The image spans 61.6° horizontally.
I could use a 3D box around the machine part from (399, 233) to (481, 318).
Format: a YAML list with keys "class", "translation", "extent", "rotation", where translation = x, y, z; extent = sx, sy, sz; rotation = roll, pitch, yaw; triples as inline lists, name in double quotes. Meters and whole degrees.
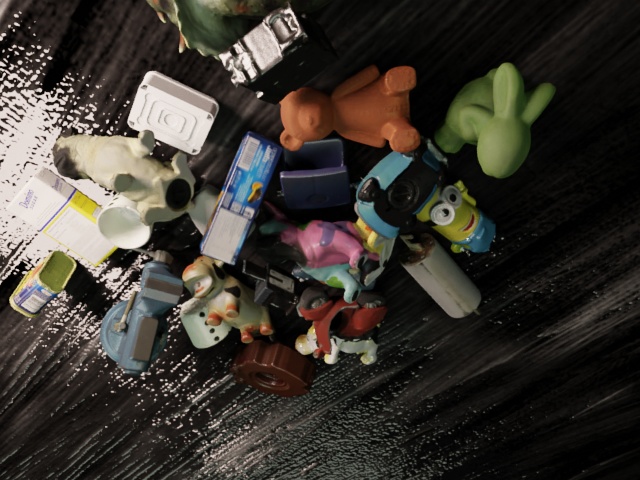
- class: "machine part"
  translation: [0.220, 0.067, 0.984]
  extent: [0.079, 0.079, 0.243]
  rotation: [-34, 120, 23]

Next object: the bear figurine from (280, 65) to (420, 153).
- class: "bear figurine"
  translation: [0.032, -0.183, 0.766]
  extent: [0.196, 0.132, 0.120]
  rotation: [-5, 110, -3]

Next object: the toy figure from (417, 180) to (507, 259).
- class: "toy figure"
  translation: [0.232, -0.031, 0.907]
  extent: [0.180, 0.082, 0.089]
  rotation: [30, 152, -30]

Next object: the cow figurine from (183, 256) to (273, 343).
- class: "cow figurine"
  translation: [-0.171, 0.098, 0.992]
  extent: [0.085, 0.127, 0.194]
  rotation: [-31, 136, 22]

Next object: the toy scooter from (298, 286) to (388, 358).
- class: "toy scooter"
  translation: [0.041, 0.156, 1.011]
  extent: [0.184, 0.075, 0.135]
  rotation: [3, 100, -26]

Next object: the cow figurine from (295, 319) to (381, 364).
- class: "cow figurine"
  translation: [0.035, 0.195, 1.085]
  extent: [0.167, 0.068, 0.098]
  rotation: [3, 122, -6]

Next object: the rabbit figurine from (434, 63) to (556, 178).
- class: "rabbit figurine"
  translation: [0.257, -0.158, 0.754]
  extent: [0.121, 0.170, 0.159]
  rotation: [19, 126, -14]

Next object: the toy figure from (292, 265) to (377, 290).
- class: "toy figure"
  translation: [0.026, 0.059, 0.989]
  extent: [0.154, 0.058, 0.064]
  rotation: [10, 126, -4]

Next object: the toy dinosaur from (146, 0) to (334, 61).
- class: "toy dinosaur"
  translation: [-0.039, -0.341, 0.656]
  extent: [0.405, 0.131, 0.192]
  rotation: [-14, 138, 5]

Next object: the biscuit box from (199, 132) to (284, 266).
- class: "biscuit box"
  translation: [-0.124, -0.066, 0.837]
  extent: [0.059, 0.063, 0.202]
  rotation: [22, 93, -16]

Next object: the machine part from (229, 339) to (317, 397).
- class: "machine part"
  translation: [-0.099, 0.272, 1.118]
  extent: [0.179, 0.056, 0.179]
  rotation: [11, 144, 8]

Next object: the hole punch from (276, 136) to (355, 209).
- class: "hole punch"
  translation: [-0.006, -0.093, 0.857]
  extent: [0.142, 0.092, 0.115]
  rotation: [-8, 131, 1]

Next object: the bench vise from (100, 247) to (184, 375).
- class: "bench vise"
  translation: [-0.334, 0.131, 0.982]
  extent: [0.129, 0.223, 0.241]
  rotation: [7, 165, -32]

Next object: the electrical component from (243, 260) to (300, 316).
- class: "electrical component"
  translation: [-0.096, 0.084, 0.997]
  extent: [0.119, 0.075, 0.047]
  rotation: [23, 123, -22]

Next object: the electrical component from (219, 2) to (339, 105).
- class: "electrical component"
  translation: [-0.044, -0.232, 0.690]
  extent: [0.115, 0.134, 0.058]
  rotation: [-28, 83, 23]

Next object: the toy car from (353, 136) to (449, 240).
- class: "toy car"
  translation: [0.117, -0.090, 0.846]
  extent: [0.109, 0.103, 0.161]
  rotation: [36, 94, -27]

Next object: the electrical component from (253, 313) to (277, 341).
- class: "electrical component"
  translation: [-0.124, 0.175, 1.098]
  extent: [0.063, 0.021, 0.093]
  rotation: [-14, 127, 11]

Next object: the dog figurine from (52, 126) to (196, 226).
- class: "dog figurine"
  translation: [-0.305, -0.101, 0.839]
  extent: [0.191, 0.121, 0.172]
  rotation: [13, 149, 36]

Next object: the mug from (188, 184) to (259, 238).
- class: "mug"
  translation: [-0.163, -0.044, 0.898]
  extent: [0.109, 0.081, 0.107]
  rotation: [-34, 112, 24]

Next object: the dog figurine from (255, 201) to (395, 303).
- class: "dog figurine"
  translation: [-0.002, -0.003, 0.922]
  extent: [0.219, 0.191, 0.108]
  rotation: [27, 133, 23]
